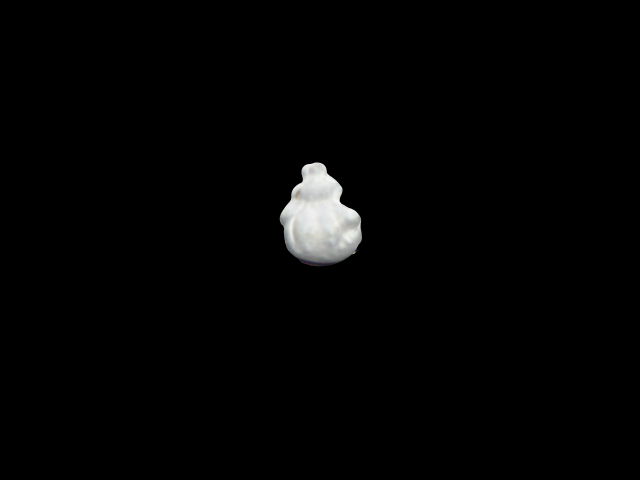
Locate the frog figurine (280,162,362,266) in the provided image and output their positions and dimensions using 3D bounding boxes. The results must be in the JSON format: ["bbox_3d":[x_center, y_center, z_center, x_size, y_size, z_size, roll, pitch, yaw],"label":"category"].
[{"bbox_3d":[0.003,-0.043,0.850,0.138,0.156,0.125,13,29,25],"label":"frog figurine"}]
